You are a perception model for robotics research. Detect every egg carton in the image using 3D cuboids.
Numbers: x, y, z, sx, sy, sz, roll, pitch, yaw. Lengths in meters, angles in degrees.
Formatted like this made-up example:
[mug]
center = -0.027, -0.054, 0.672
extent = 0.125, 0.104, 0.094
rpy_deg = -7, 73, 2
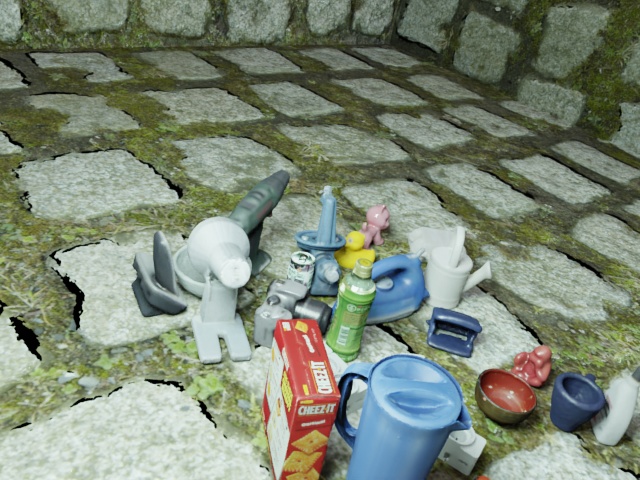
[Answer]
[egg carton]
center = 0.307, 0.021, 1.505
extent = 0.150, 0.069, 0.107
rpy_deg = 9, 32, -6

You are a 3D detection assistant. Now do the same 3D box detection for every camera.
[camera]
center = -0.049, 0.146, 1.151
extent = 0.136, 0.101, 0.143
rpy_deg = 17, 32, 8

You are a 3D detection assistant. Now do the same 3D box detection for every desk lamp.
[desk lamp]
center = -0.183, 0.088, 1.089
extent = 0.118, 0.213, 0.202
rpy_deg = -2, 35, -22

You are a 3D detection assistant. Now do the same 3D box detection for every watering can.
[watering can]
center = 0.309, 0.057, 1.328
extent = 0.173, 0.194, 0.100
rpy_deg = 5, 32, -12

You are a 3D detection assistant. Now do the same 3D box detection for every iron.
[iron]
center = 0.130, 0.096, 1.254
extent = 0.259, 0.141, 0.118
rpy_deg = -13, 40, -35

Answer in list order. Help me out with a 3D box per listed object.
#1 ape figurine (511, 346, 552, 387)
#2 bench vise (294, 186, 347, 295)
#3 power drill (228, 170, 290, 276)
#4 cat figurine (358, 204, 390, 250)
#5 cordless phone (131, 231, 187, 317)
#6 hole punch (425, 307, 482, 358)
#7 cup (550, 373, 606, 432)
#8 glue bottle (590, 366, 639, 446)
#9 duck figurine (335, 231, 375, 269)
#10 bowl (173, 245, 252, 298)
[ape figurine]
center = 0.439, 0.251, 1.164
extent = 0.076, 0.092, 0.077
rpy_deg = 4, 33, -13
[bench vise]
center = 0.022, 0.003, 1.289
extent = 0.122, 0.220, 0.206
rpy_deg = -9, 37, -30
[power drill]
center = -0.143, -0.034, 1.301
extent = 0.075, 0.208, 0.230
rpy_deg = 21, 33, 14
[cat figurine]
center = 0.139, -0.042, 1.500
extent = 0.067, 0.118, 0.128
rpy_deg = 28, 35, 24
[cordless phone]
center = -0.318, 0.046, 1.136
extent = 0.094, 0.185, 0.147
rpy_deg = -11, 38, -32
[hole punch]
center = 0.286, 0.180, 1.225
extent = 0.108, 0.091, 0.101
rpy_deg = 16, 32, 7
[cup]
center = 0.481, 0.308, 1.085
extent = 0.091, 0.095, 0.118
rpy_deg = 33, 37, 30
[glue bottle]
center = 0.554, 0.296, 1.056
extent = 0.037, 0.173, 0.078
rpy_deg = 11, 32, -2
[duck figurine]
center = 0.089, 0.020, 1.414
extent = 0.104, 0.086, 0.077
rpy_deg = 9, 32, -6
[bowl]
center = -0.231, 0.076, 1.224
extent = 0.167, 0.075, 0.167
rpy_deg = 9, 32, -5
